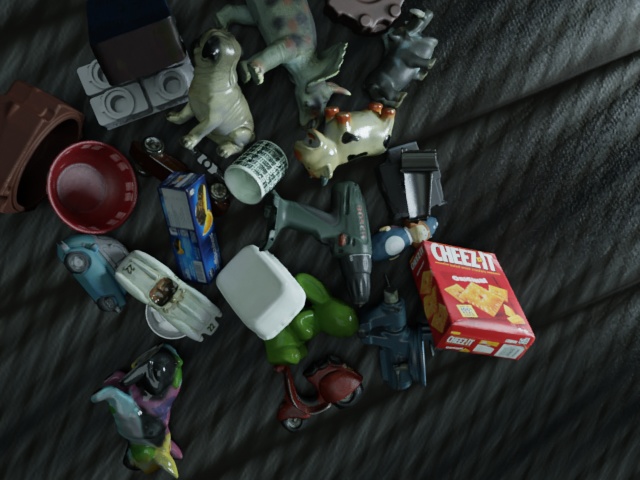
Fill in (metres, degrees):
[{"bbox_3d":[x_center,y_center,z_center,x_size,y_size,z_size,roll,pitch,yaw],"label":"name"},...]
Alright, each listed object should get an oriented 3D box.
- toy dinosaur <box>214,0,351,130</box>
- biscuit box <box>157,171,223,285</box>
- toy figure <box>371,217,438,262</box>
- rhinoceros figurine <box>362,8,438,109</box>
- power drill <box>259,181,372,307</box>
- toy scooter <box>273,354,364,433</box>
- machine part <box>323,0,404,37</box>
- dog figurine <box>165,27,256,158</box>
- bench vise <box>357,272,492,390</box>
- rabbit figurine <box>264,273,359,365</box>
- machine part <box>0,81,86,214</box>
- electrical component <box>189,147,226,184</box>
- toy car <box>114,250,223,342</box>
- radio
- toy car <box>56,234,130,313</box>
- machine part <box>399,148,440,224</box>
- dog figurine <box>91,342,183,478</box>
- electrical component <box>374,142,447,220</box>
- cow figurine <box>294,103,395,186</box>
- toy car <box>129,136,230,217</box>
[{"bbox_3d":[-0.080,-0.393,0.951,0.192,0.131,0.404,-25,93,-16],"label":"toy dinosaur"},{"bbox_3d":[-0.223,-0.017,0.940,0.059,0.063,0.202,8,127,17],"label":"biscuit box"},{"bbox_3d":[0.162,-0.004,1.037,0.154,0.058,0.064,-22,136,-6],"label":"toy figure"},{"bbox_3d":[0.154,-0.339,1.003,0.112,0.073,0.190,34,92,2],"label":"rhinoceros figurine"},{"bbox_3d":[-0.002,-0.003,0.967,0.207,0.086,0.232,7,74,-12],"label":"power drill"},{"bbox_3d":[-0.015,0.276,1.030,0.184,0.075,0.135,-28,97,1],"label":"toy scooter"},{"bbox_3d":[0.083,-0.471,0.988,0.179,0.056,0.179,0,93,-6],"label":"machine part"},{"bbox_3d":[-0.152,-0.249,0.910,0.121,0.172,0.190,50,122,23],"label":"dog figurine"},{"bbox_3d":[0.197,0.181,1.012,0.241,0.129,0.223,-4,103,11],"label":"bench vise"},{"bbox_3d":[-0.014,0.145,1.000,0.170,0.121,0.159,-12,74,9],"label":"rabbit figurine"},{"bbox_3d":[-0.479,-0.145,0.877,0.087,0.201,0.201,28,91,-8],"label":"machine part"},{"bbox_3d":[-0.203,-0.137,0.978,0.094,0.063,0.021,44,89,-7],"label":"electrical component"},{"bbox_3d":[-0.263,0.098,0.941,0.201,0.056,0.073,39,76,-9],"label":"toy car"},{"bbox_3d":[-0.301,-0.343,0.873,0.131,0.230,0.073,-21,135,-7],"label":"radio"},{"bbox_3d":[-0.386,0.047,0.957,0.103,0.109,0.161,-40,107,-20],"label":"toy car"},{"bbox_3d":[0.181,-0.098,0.982,0.084,0.039,0.138,0,94,-12],"label":"machine part"},{"bbox_3d":[-0.300,0.323,0.988,0.191,0.108,0.219,-32,102,-6],"label":"dog figurine"},{"bbox_3d":[0.169,-0.116,1.026,0.115,0.058,0.134,-19,97,-7],"label":"electrical component"},{"bbox_3d":[0.041,-0.176,0.978,0.195,0.086,0.127,-15,118,-26],"label":"cow figurine"},{"bbox_3d":[-0.249,-0.113,0.966,0.202,0.089,0.053,36,57,-6],"label":"toy car"}]
